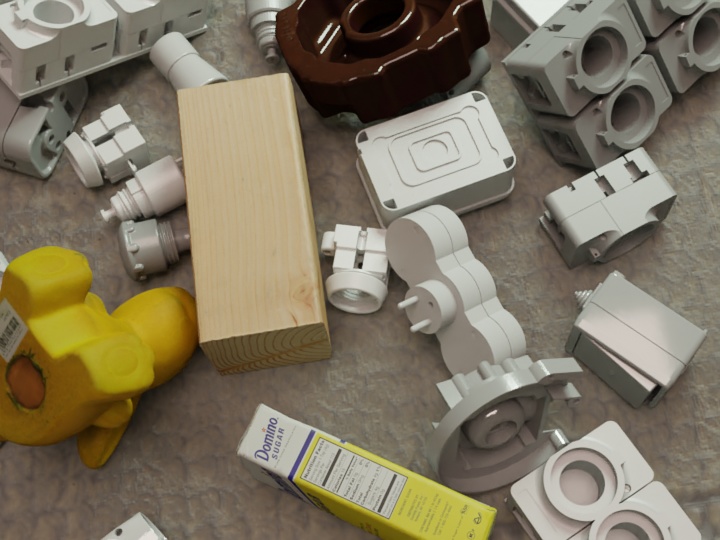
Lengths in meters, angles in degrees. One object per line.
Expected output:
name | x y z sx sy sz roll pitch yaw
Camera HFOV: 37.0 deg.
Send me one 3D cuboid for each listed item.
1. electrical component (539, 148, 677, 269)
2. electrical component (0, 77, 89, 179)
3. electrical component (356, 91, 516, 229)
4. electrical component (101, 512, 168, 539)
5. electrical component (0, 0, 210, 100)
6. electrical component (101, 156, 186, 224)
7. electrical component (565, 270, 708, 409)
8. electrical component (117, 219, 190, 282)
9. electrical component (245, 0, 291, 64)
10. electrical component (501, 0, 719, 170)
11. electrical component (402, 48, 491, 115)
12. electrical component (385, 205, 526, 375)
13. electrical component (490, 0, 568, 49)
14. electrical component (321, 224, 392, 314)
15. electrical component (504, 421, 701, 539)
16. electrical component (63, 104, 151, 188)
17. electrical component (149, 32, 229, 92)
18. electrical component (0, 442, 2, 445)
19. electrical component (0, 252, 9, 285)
electrical component | 0.194 -0.044 0.834 0.089 0.050 0.055 -27 69 -7
electrical component | -0.276 -0.131 0.894 0.059 0.053 0.095 16 70 10
electrical component | 0.059 -0.082 0.853 0.113 0.057 0.078 -20 68 -5
electrical component | -0.158 0.225 0.751 0.077 0.044 0.079 -42 72 -13
electrical component | -0.227 -0.225 0.887 0.186 0.060 0.105 -31 68 -35
electrical component | -0.171 -0.061 0.867 0.078 0.040 0.040 -29 70 -8
electrical component | 0.193 0.051 0.790 0.096 0.061 0.061 35 74 15
electrical component | -0.158 -0.020 0.849 0.062 0.048 0.048 -13 68 -9
electrical component | -0.078 -0.213 0.922 0.040 0.040 0.078 -6 68 1
electrical component | 0.216 -0.178 0.849 0.186 0.105 0.060 -43 30 -13
electrical component | 0.065 -0.154 0.889 0.043 0.043 0.081 41 76 17
electrical component | 0.058 0.024 0.789 0.074 0.052 0.138 -23 81 -39
electrical component | 0.174 -0.231 0.906 0.113 0.057 0.078 -35 71 -10
electrical component | 0.000 0.000 0.831 0.066 0.048 0.055 6 61 6
electrical component | 0.180 0.191 0.735 0.089 0.061 0.150 -32 70 -9
electrical component | -0.209 -0.098 0.883 0.055 0.048 0.066 -30 70 -17
electrical component | -0.146 -0.167 0.904 0.044 0.044 0.065 -37 75 -11
electrical component | -0.305 0.103 0.804 0.080 0.051 0.080 -1 68 3
electrical component | -0.295 0.036 0.834 0.079 0.044 0.077 -34 70 -10
